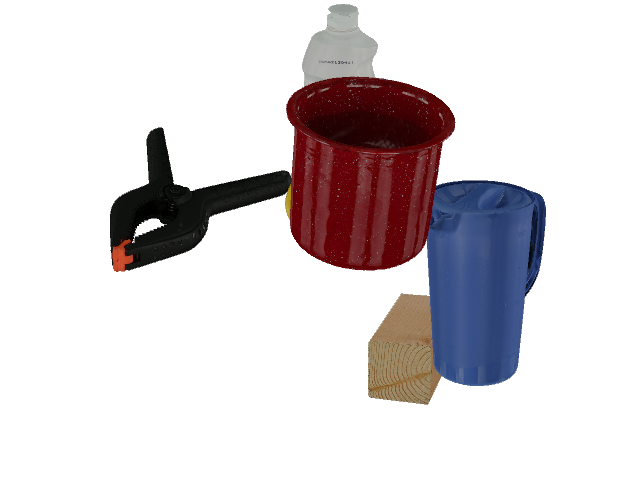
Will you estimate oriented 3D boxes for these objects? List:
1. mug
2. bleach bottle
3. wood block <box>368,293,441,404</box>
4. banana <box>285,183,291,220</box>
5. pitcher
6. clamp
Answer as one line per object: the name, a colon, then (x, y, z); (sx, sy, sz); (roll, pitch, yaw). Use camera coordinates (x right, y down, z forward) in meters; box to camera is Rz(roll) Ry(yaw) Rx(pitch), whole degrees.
mug: (0.029, -0.043, 0.614); (0.093, 0.081, 0.117); (15, 34, 15)
bleach bottle: (0.033, -0.120, 1.113); (0.102, 0.251, 0.068); (0, 30, 1)
wood block: (0.139, 0.156, 1.581); (0.091, 0.090, 0.205); (5, 18, 16)
banana: (0.018, -0.038, 0.860); (0.037, 0.069, 0.197); (-34, 2, 30)
pitcher: (0.204, 0.051, 1.335); (0.149, 0.243, 0.145); (2, 21, 10)
clamp: (-0.149, -0.041, 1.046); (0.165, 0.036, 0.209); (24, 41, 21)
